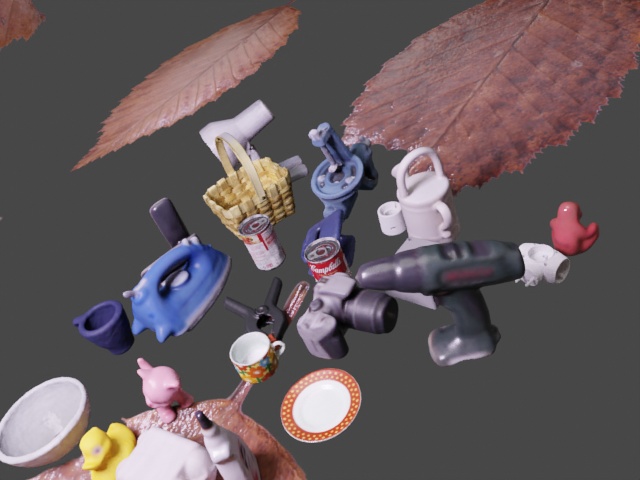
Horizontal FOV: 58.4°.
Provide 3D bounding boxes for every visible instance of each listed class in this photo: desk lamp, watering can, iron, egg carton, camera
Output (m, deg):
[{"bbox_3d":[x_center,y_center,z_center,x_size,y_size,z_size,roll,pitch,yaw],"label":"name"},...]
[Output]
[{"bbox_3d":[-0.162,-0.224,1.406,0.203,0.214,0.117,-25,37,-4],"label":"desk lamp"},{"bbox_3d":[0.189,-0.087,1.068,0.101,0.194,0.172,-42,41,-24],"label":"watering can"},{"bbox_3d":[-0.282,0.076,1.154,0.118,0.142,0.259,7,46,34],"label":"iron"},{"bbox_3d":[-0.227,0.343,0.851,0.149,0.069,0.107,6,45,33],"label":"egg carton"},{"bbox_3d":[0.050,0.121,0.959,0.136,0.101,0.143,7,45,34],"label":"camera"}]

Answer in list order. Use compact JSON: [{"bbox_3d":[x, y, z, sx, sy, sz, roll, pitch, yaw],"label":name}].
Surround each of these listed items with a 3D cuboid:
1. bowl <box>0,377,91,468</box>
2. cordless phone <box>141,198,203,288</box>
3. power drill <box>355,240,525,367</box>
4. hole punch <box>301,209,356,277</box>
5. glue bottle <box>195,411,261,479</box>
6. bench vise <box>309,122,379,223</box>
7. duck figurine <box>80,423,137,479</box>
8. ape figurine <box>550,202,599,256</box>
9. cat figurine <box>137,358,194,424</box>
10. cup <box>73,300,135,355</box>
[{"bbox_3d":[-0.465,0.326,0.991,0.167,0.075,0.167,-14,37,11],"label":"bowl"},{"bbox_3d":[-0.338,0.009,1.229,0.148,0.185,0.093,-42,40,-24],"label":"cordless phone"},{"bbox_3d":[0.186,0.088,0.838,0.229,0.209,0.075,-17,37,7],"label":"power drill"},{"bbox_3d":[0.010,0.004,1.134,0.101,0.091,0.108,-10,38,16],"label":"hole punch"},{"bbox_3d":[-0.129,0.287,0.782,0.037,0.173,0.078,-25,37,-3],"label":"glue bottle"},{"bbox_3d":[0.038,-0.174,1.234,0.121,0.220,0.207,-7,39,21],"label":"bench vise"},{"bbox_3d":[-0.343,0.332,0.911,0.077,0.086,0.104,-12,38,14],"label":"duck figurine"},{"bbox_3d":[0.420,-0.025,0.957,0.076,0.092,0.077,-37,39,-19],"label":"ape figurine"},{"bbox_3d":[-0.269,0.241,0.960,0.067,0.118,0.127,-38,39,-20],"label":"cat figurine"},{"bbox_3d":[-0.423,0.182,1.132,0.117,0.095,0.092,-7,39,20],"label":"cup"}]
